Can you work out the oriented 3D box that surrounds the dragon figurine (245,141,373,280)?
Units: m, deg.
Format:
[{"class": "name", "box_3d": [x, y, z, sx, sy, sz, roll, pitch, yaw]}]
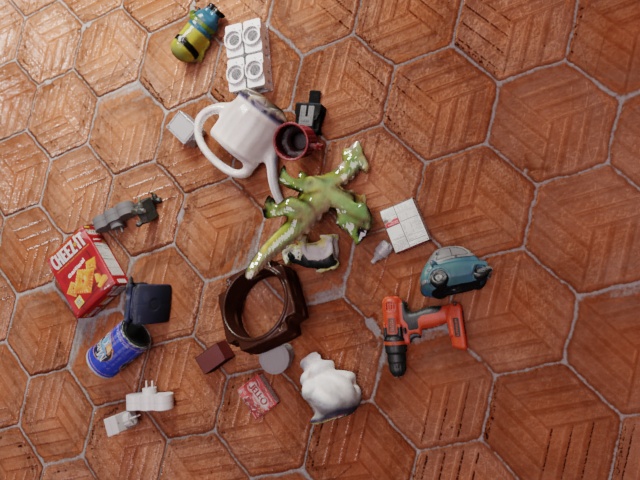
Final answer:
[{"class": "dragon figurine", "box_3d": [0.004, -0.061, 1.219, 0.243, 0.120, 0.416, 15, 70, 17]}]

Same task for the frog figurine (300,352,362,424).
[{"class": "frog figurine", "box_3d": [0.021, 0.336, 1.206, 0.138, 0.120, 0.162, -11, 70, -15]}]

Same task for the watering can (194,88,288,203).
[{"class": "watering can", "box_3d": [-0.164, -0.247, 1.339, 0.348, 0.104, 0.223, 39, 96, 4]}]
